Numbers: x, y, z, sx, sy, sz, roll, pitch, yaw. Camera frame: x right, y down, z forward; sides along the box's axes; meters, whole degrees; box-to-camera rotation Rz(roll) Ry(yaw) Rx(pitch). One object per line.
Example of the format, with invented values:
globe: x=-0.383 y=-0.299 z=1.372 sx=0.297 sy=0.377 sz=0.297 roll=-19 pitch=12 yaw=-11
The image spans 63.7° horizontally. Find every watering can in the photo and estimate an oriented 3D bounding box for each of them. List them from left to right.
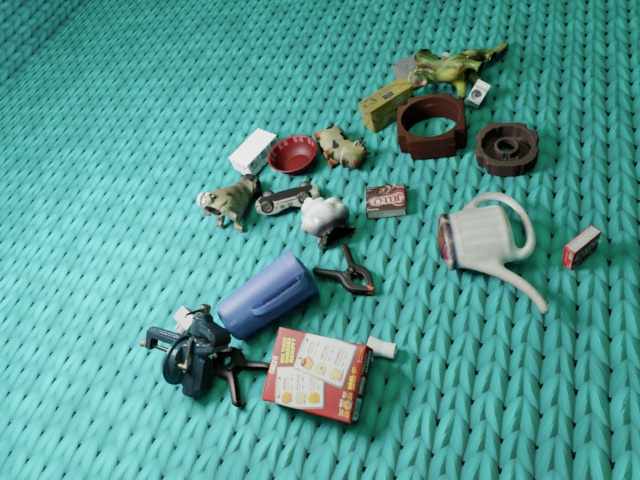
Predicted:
watering can: x=0.398 y=0.025 z=1.217 sx=0.224 sy=0.102 sz=0.356 roll=-10 pitch=52 yaw=12

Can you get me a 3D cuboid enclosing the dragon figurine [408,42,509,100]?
dragon figurine: x=0.420 y=-0.575 z=1.650 sx=0.244 sy=0.119 sz=0.417 roll=29 pitch=52 yaw=22

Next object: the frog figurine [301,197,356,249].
frog figurine: x=0.004 y=-0.071 z=1.417 sx=0.136 sy=0.121 sz=0.162 roll=-40 pitch=61 yaw=11
